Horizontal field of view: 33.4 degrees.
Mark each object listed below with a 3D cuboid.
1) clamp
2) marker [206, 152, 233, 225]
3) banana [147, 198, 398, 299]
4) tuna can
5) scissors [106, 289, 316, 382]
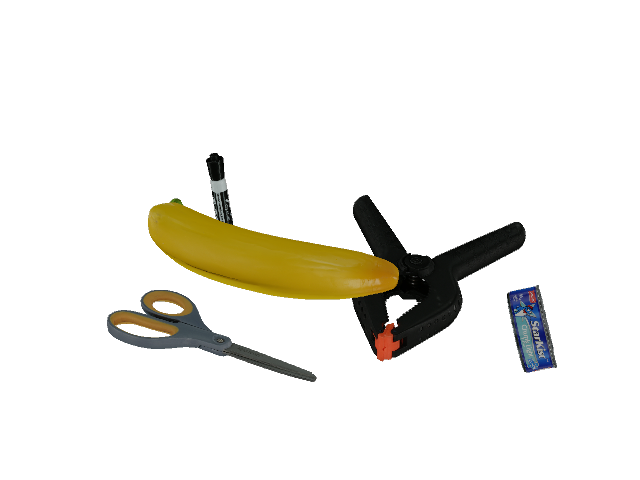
[{"bbox_3d":[0.075,0.027,0.945,0.165,0.036,0.209,14,38,21],"label":"clamp"},{"bbox_3d":[-0.109,-0.040,1.175,0.020,0.121,0.020,-5,28,3],"label":"marker"},{"bbox_3d":[-0.047,0.004,0.691,0.198,0.037,0.069,19,37,32],"label":"banana"},{"bbox_3d":[0.215,0.090,1.087,0.034,0.086,0.086,-13,-3,12],"label":"tuna can"},{"bbox_3d":[-0.097,0.086,0.998,0.202,0.016,0.096,10,29,4],"label":"scissors"}]
